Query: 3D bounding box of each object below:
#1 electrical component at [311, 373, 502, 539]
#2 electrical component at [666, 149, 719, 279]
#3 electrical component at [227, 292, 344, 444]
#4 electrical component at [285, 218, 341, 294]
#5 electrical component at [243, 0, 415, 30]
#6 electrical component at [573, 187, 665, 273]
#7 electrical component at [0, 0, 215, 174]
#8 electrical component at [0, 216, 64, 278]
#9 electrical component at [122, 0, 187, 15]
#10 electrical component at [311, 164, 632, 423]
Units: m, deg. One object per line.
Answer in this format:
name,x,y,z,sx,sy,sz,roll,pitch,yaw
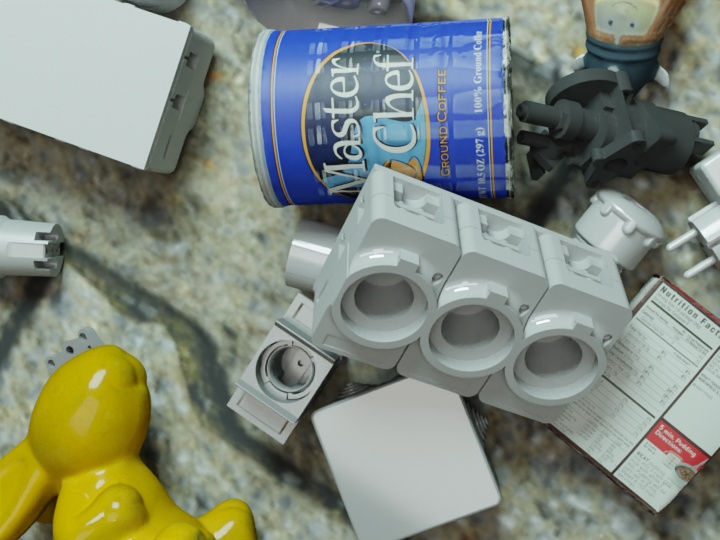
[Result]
electrical component,0.030,0.108,0.646,0.100,0.048,0.099,-22,89,9
electrical component,0.213,-0.024,0.613,0.076,0.047,0.083,-33,87,9
electrical component,-0.038,0.057,0.647,0.042,0.064,0.081,34,97,5
electrical component,0.000,0.000,0.649,0.081,0.043,0.043,16,94,8
electrical component,-0.014,-0.169,0.621,0.099,0.099,0.064,14,88,8
electrical component,0.143,-0.014,0.627,0.048,0.048,0.062,38,106,6
electrical component,-0.176,-0.125,0.663,0.150,0.062,0.089,20,95,8
electrical component,-0.216,-0.014,0.685,0.046,0.040,0.040,3,93,2
electrical component,-0.133,-0.189,0.661,0.055,0.047,0.055,0,92,9
electrical component,0.059,0.018,0.586,0.150,0.061,0.089,20,123,-13
